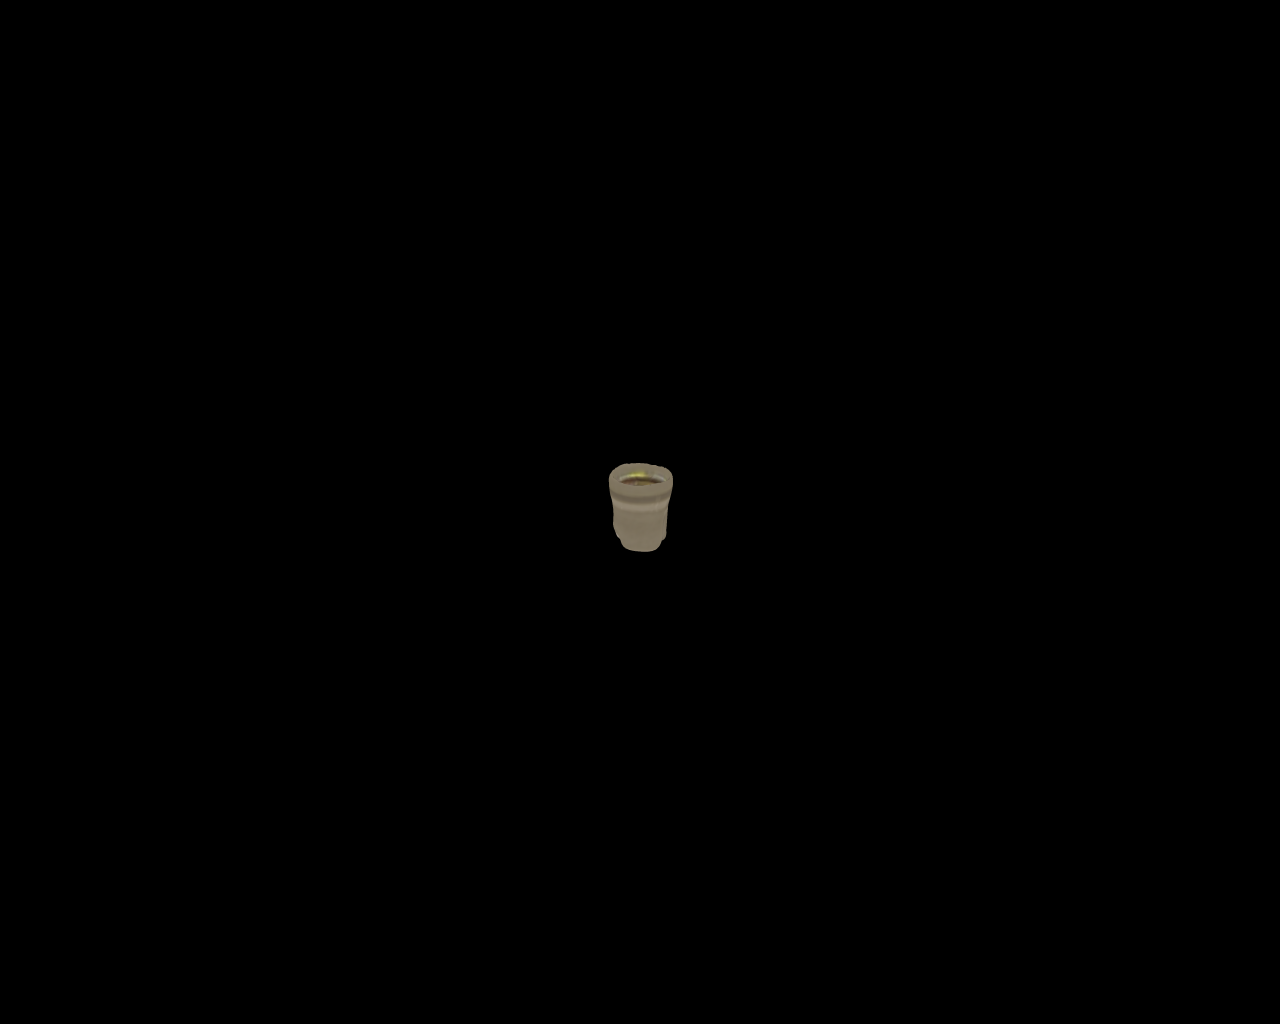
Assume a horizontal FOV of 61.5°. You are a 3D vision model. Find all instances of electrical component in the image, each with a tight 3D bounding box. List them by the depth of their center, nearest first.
[{"bbox_3d":[0.001,-0.003,0.650,0.040,0.046,0.040,0,22,0],"label":"electrical component"}]
